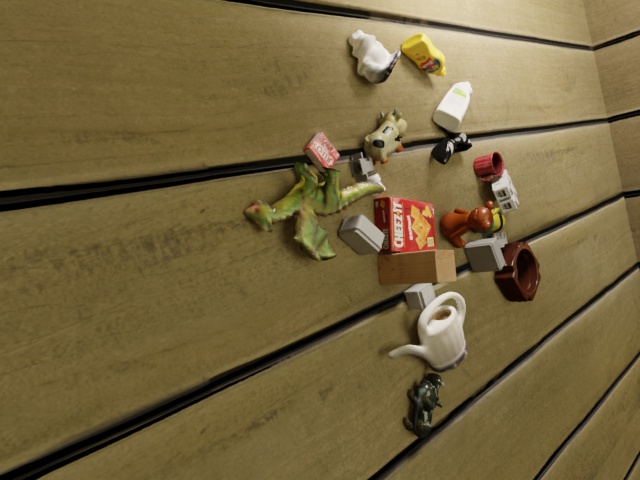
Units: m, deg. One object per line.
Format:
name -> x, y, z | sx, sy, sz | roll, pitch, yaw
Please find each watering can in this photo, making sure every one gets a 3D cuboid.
watering can -> 0.341, 0.308, 1.556 | 0.352, 0.104, 0.221 | -36, 115, -31

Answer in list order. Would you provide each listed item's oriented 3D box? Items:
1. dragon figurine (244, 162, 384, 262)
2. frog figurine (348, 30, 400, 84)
dragon figurine -> 0.004, -0.066, 1.315 | 0.409, 0.122, 0.244 | 9, 82, -31
frog figurine -> 0.150, -0.554, 1.567 | 0.160, 0.120, 0.139 | 28, 69, 4
